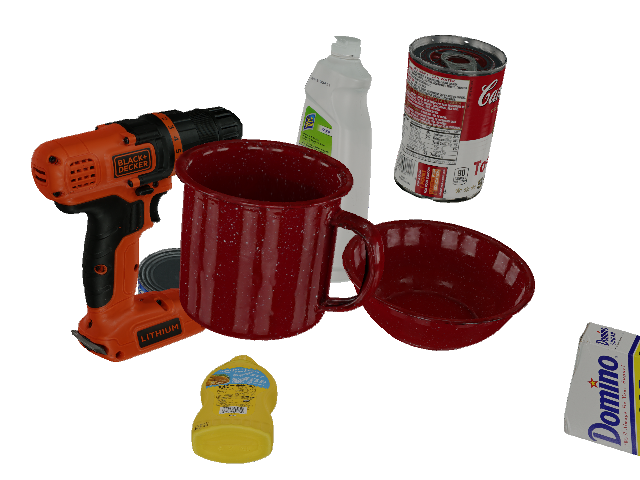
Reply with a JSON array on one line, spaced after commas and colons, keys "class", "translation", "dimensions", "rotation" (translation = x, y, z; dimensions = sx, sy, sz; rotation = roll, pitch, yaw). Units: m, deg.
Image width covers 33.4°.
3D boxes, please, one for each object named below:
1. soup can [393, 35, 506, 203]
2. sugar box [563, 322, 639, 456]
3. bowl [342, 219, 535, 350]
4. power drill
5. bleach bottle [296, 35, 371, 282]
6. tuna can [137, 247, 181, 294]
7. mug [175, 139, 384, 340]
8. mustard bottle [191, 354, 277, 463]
[{"class": "soup can", "translation": [0.090, -0.086, 0.761], "dimensions": [0.068, 0.102, 0.068], "rotation": [4, 30, -3]}, {"class": "sugar box", "translation": [0.291, 0.135, 0.862], "dimensions": [0.176, 0.093, 0.048], "rotation": [13, 25, 20]}, {"class": "bowl", "translation": [0.096, 0.045, 0.899], "dimensions": [0.162, 0.055, 0.162], "rotation": [5, 30, -3]}, {"class": "power drill", "translation": [-0.137, -0.009, 0.859], "dimensions": [0.184, 0.188, 0.057], "rotation": [-18, 25, -36]}, {"class": "bleach bottle", "translation": [0.017, -0.089, 1.138], "dimensions": [0.067, 0.251, 0.103], "rotation": [-8, 24, -41]}, {"class": "tuna can", "translation": [-0.142, 0.045, 1.079], "dimensions": [0.086, 0.034, 0.086], "rotation": [4, 34, -3]}, {"class": "mug", "translation": [-0.022, 0.003, 0.564], "dimensions": [0.117, 0.081, 0.093], "rotation": [15, 26, 17]}, {"class": "mustard bottle", "translation": [-0.103, 0.199, 1.330], "dimensions": [0.096, 0.058, 0.191], "rotation": [-1, 25, 1]}]
